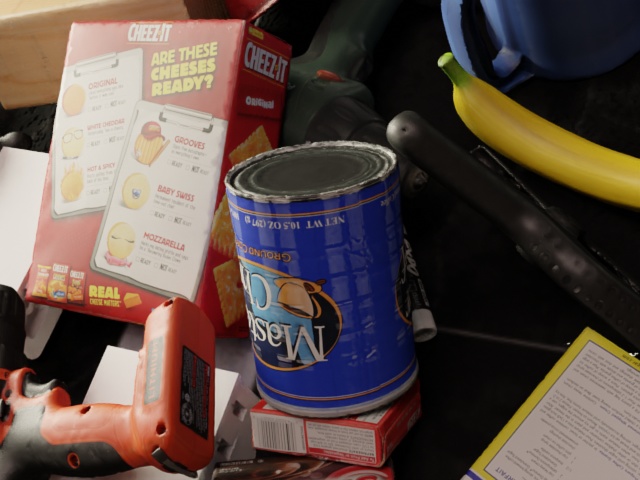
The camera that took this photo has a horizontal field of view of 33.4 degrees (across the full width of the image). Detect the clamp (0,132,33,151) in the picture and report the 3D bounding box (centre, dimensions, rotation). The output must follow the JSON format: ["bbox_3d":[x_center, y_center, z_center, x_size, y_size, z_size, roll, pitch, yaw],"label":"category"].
[{"bbox_3d":[-0.326,-0.055,0.933,0.120,0.039,0.171,29,80,45],"label":"clamp"}]

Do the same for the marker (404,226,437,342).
[{"bbox_3d":[0.057,0.015,0.739,0.020,0.020,0.121,-21,54,10],"label":"marker"}]

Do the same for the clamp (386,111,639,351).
[{"bbox_3d":[0.142,-0.004,0.669,0.210,0.164,0.036,42,105,14],"label":"clamp"}]

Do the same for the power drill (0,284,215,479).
[{"bbox_3d":[-0.159,0.095,0.684,0.188,0.057,0.184,-16,58,20],"label":"power drill"}]

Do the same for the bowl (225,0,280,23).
[{"bbox_3d":[-0.028,-0.238,0.853,0.162,0.055,0.162,-39,16,13],"label":"bowl"}]

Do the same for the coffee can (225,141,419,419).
[{"bbox_3d":[0.003,0.022,0.647,0.103,0.140,0.103,-6,21,2],"label":"coffee can"}]

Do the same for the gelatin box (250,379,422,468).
[{"bbox_3d":[0.011,0.110,0.671,0.089,0.073,0.030,3,107,24],"label":"gelatin box"}]

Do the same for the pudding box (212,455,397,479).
[{"bbox_3d":[-0.009,0.161,0.625,0.113,0.039,0.090,-8,15,2],"label":"pudding box"}]

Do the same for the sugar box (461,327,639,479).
[{"bbox_3d":[0.138,0.146,0.610,0.093,0.048,0.176,37,83,35],"label":"sugar box"}]

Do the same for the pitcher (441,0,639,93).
[{"bbox_3d":[0.144,-0.211,0.701,0.145,0.242,0.149,-8,65,19],"label":"pitcher"}]

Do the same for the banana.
[{"bbox_3d":[0.162,-0.059,0.710,0.198,0.069,0.037,31,88,23],"label":"banana"}]

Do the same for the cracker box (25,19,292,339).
[{"bbox_3d":[-0.116,-0.046,0.771,0.164,0.072,0.214,7,86,32],"label":"cracker box"}]

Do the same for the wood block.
[{"bbox_3d":[-0.181,-0.181,0.903,0.206,0.090,0.090,-4,40,21],"label":"wood block"}]
